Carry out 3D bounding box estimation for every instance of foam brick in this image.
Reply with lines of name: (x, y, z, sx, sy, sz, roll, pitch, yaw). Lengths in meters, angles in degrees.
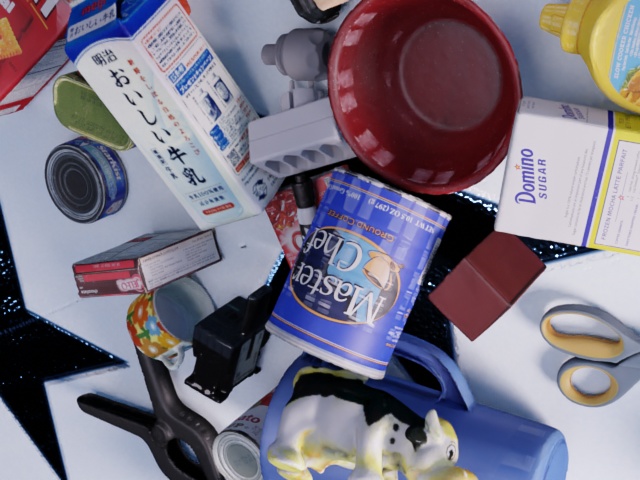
foam brick: (0.131, 0.033, 0.835, 0.051, 0.078, 0.053, 45, 128, 7)

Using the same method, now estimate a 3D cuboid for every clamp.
clamp: (-0.170, 0.202, 1.142, 0.210, 0.036, 0.165, 52, 129, 5)

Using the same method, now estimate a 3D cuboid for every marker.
marker: (-0.006, 0.001, 0.912, 0.020, 0.020, 0.121, 2, 113, 34)

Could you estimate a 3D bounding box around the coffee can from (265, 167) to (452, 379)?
coffee can: (0.030, 0.026, 0.847, 0.103, 0.102, 0.140, 24, 90, 24)

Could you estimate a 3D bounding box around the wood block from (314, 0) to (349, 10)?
wood block: (0.068, -0.258, 0.740, 0.207, 0.090, 0.090, -31, 92, 40)

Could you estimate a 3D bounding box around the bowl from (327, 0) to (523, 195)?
bowl: (0.087, -0.119, 0.811, 0.162, 0.055, 0.162, 14, 118, 29)

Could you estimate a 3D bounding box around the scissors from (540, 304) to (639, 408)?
scissors: (0.261, 0.105, 0.815, 0.202, 0.016, 0.096, 18, 123, 29)

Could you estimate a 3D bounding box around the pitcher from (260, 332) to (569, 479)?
pitcher: (0.081, 0.173, 0.906, 0.243, 0.145, 0.149, 11, 148, 26)

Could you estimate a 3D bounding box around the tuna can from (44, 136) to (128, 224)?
tuna can: (-0.236, -0.060, 1.073, 0.086, 0.033, 0.086, 14, 117, 30)

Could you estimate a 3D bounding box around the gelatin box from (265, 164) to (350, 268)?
gelatin box: (0.000, -0.018, 0.932, 0.089, 0.030, 0.073, -17, 101, 39)

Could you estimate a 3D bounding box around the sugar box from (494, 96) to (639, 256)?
sugar box: (0.216, -0.038, 0.735, 0.176, 0.048, 0.093, 13, 118, 11)

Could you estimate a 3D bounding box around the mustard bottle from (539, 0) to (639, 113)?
mustard bottle: (0.237, -0.127, 0.703, 0.192, 0.058, 0.096, 20, 120, 26)

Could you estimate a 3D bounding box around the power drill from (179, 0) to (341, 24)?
power drill: (-0.084, -0.236, 0.878, 0.188, 0.057, 0.184, -21, 100, 37)

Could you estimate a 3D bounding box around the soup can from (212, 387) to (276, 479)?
soup can: (-0.046, 0.185, 1.008, 0.069, 0.102, 0.068, 15, 119, 29)

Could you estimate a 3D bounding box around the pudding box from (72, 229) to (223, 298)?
pudding box: (-0.162, 0.022, 1.007, 0.090, 0.113, 0.039, -4, 104, 36)

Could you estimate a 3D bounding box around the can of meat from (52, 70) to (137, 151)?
can of meat: (-0.180, -0.125, 0.973, 0.102, 0.083, 0.057, 23, 122, 25)

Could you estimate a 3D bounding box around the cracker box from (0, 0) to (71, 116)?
cracker box: (-0.299, -0.236, 1.012, 0.214, 0.072, 0.164, -33, 90, 39)
